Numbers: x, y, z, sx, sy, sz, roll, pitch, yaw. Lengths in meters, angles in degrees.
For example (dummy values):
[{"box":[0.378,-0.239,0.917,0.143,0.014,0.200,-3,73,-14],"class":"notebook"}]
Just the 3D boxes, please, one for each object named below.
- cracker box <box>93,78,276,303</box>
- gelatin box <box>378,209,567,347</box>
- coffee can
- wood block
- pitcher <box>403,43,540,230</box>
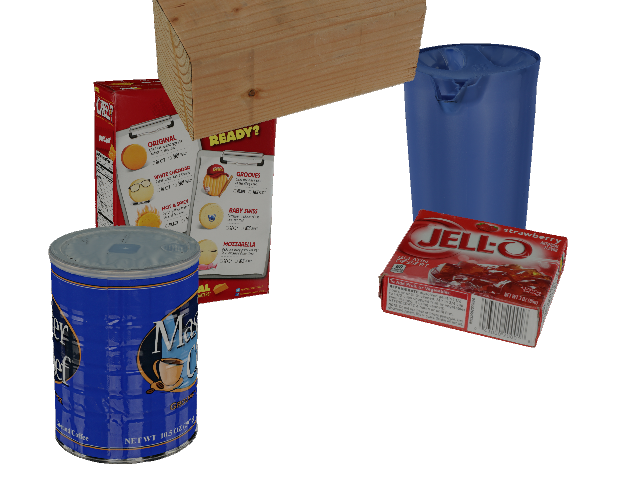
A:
[{"box":[-0.130,-0.047,1.022,0.163,0.214,0.072,-7,20,-30],"class":"cracker box"},{"box":[0.085,0.018,0.593,0.089,0.030,0.073,13,35,18],"class":"gelatin box"},{"box":[-0.137,0.070,0.751,0.103,0.140,0.103,2,17,-1],"class":"coffee can"},{"box":[-0.026,-0.168,0.894,0.205,0.090,0.091,-18,-36,-18],"class":"wood block"},{"box":[0.154,-0.075,1.078,0.149,0.243,0.145,-12,25,-20],"class":"pitcher"}]
